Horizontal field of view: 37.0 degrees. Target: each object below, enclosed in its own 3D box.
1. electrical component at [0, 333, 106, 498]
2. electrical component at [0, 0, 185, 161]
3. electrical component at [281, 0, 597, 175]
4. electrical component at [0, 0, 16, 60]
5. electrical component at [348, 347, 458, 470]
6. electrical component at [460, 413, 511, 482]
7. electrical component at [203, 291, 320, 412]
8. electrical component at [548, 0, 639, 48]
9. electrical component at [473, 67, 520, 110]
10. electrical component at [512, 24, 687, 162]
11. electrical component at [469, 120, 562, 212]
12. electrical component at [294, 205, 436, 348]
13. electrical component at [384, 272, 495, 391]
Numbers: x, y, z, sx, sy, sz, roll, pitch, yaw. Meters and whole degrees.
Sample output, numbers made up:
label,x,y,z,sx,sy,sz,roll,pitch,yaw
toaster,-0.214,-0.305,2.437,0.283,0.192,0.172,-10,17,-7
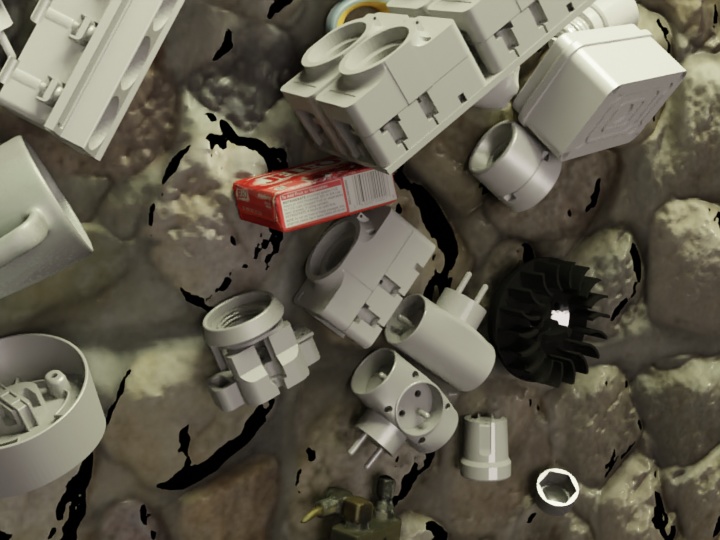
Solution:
label,x,y,z,sx,sy,sz,roll,pitch,yaw
electrical component,-0.205,0.087,0.645,0.099,0.099,0.064,-28,117,-21
electrical component,-0.159,-0.136,0.641,0.063,0.078,0.121,27,86,0
electrical component,0.048,-0.152,0.710,0.186,0.105,0.060,-41,119,-13
electrical component,-0.225,-0.151,0.617,0.066,0.047,0.076,-31,114,-20
electrical component,0.023,0.111,0.799,0.077,0.044,0.079,45,77,-27
electrical component,0.099,0.139,0.848,0.040,0.040,0.046,-3,96,-28
electrical component,-0.072,0.051,0.730,0.078,0.058,0.057,-29,114,-20
electrical component,0.178,-0.189,0.829,0.078,0.040,0.040,-31,112,-20
electrical component,0.082,-0.142,0.784,0.062,0.043,0.043,6,96,-28
electrical component,0.177,-0.133,0.796,0.113,0.057,0.078,-18,151,-44
electrical component,0.115,-0.079,0.808,0.047,0.055,0.055,35,82,-25
electrical component,0.000,0.000,0.763,0.056,0.050,0.089,38,81,-28
electrical component,0.070,0.040,0.811,0.077,0.043,0.079,35,82,-29
